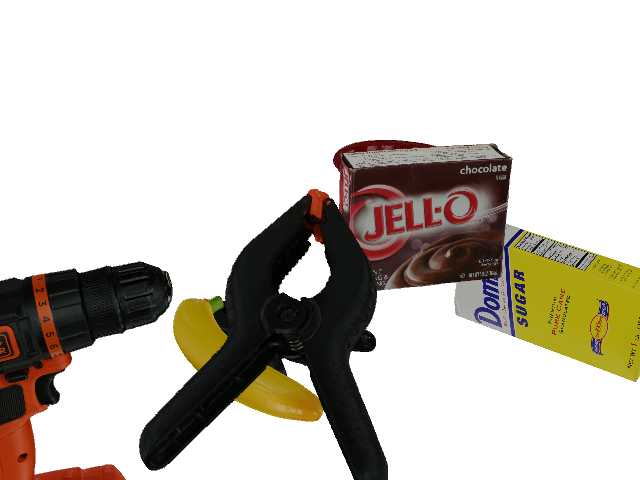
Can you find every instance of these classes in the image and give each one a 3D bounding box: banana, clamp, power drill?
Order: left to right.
[{"bbox_3d":[-0.174,0.109,0.692,0.184,0.188,0.057,-12,26,-8],"label":"power drill"},{"bbox_3d":[-0.072,0.090,0.862,0.069,0.037,0.198,-13,32,-26],"label":"banana"},{"bbox_3d":[-0.064,0.112,1.215,0.210,0.036,0.164,16,22,30],"label":"clamp"},{"bbox_3d":[-0.006,0.053,0.540,0.120,0.171,0.039,17,-28,10],"label":"clamp"}]

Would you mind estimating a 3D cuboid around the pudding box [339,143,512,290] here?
[{"bbox_3d":[0.069,-0.016,0.721,0.113,0.090,0.039,-6,27,-13],"label":"pudding box"}]

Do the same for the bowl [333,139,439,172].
[{"bbox_3d":[0.091,-0.051,1.095,0.162,0.055,0.162,5,24,-2],"label":"bowl"}]

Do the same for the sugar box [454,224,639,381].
[{"bbox_3d":[0.207,0.050,0.943,0.176,0.093,0.048,18,34,24],"label":"sugar box"}]
